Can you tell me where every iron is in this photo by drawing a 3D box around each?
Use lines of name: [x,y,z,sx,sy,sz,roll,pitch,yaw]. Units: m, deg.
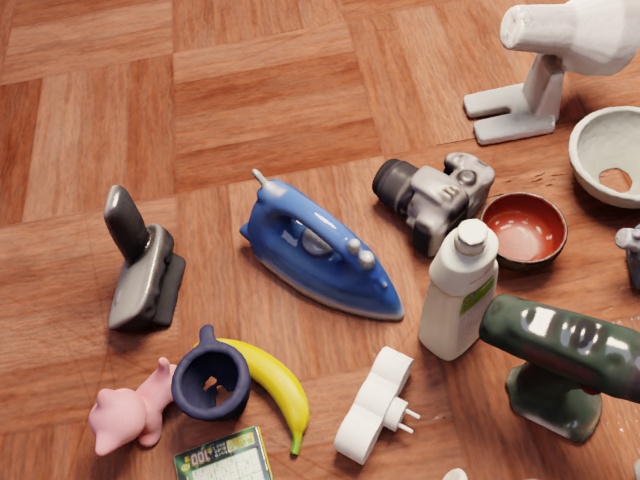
iron: [0.007,0.003,0.754,0.257,0.141,0.119,33,68,23]

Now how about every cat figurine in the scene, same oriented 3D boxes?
cat figurine: [-0.217,0.194,0.679,0.067,0.118,0.128,32,68,23]

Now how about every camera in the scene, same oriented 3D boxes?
camera: [0.153,-0.075,0.807,0.136,0.101,0.143,36,69,24]

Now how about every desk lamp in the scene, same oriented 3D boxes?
desk lamp: [0.329,-0.254,0.828,0.203,0.214,0.118,-12,59,-1]

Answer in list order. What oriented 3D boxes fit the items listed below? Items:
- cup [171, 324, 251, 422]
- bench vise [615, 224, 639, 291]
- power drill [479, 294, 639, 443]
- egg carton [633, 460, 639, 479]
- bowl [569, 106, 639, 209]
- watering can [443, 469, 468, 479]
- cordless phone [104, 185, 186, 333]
cup: [-0.124,0.170,0.697,0.091,0.095,0.117,-13,59,-1]
bench vise: [0.469,-0.003,0.659,0.207,0.220,0.121,-15,59,-2]
power drill: [0.276,0.142,0.601,0.229,0.209,0.076,23,65,19]
egg carton: [0.410,0.269,0.592,0.150,0.069,0.107,-7,59,2]
bowl: [0.431,-0.104,0.809,0.167,0.075,0.167,-3,59,5]
watering can: [0.197,0.279,0.537,0.172,0.194,0.101,4,60,9]
cordless phone: [-0.251,0.027,0.743,0.094,0.185,0.147,-3,59,5]
